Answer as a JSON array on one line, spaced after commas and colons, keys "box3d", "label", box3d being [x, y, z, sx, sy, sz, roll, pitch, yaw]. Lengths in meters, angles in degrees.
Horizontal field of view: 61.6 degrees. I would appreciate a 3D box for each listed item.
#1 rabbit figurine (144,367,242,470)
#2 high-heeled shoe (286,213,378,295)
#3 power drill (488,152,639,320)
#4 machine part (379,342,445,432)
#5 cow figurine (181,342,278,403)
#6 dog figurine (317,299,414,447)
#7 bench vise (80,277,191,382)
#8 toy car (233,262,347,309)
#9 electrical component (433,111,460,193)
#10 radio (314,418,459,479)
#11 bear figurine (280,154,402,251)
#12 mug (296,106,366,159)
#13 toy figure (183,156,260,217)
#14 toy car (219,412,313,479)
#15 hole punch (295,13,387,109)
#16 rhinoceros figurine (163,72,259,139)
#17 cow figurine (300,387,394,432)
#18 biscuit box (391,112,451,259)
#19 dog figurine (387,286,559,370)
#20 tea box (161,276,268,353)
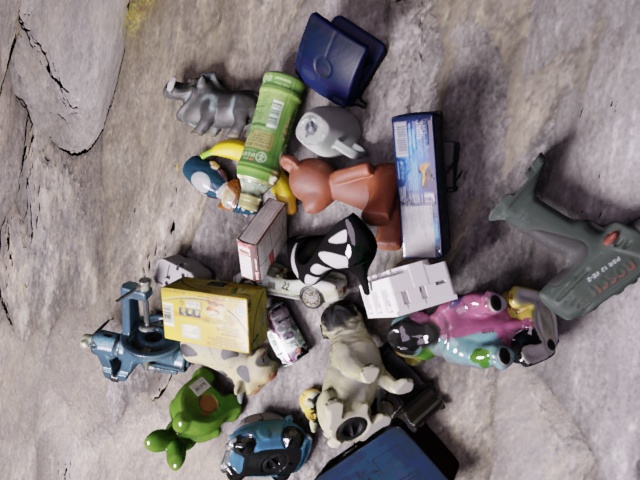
[{"box3d": [-0.247, 0.359, 1.022, 0.121, 0.159, 0.170, 37, 127, 4], "label": "rabbit figurine"}, {"box3d": [-0.002, -0.002, 0.812, 0.249, 0.086, 0.145, 25, 143, 49], "label": "high-heeled shoe"}, {"box3d": [0.352, -0.025, 0.720, 0.207, 0.086, 0.232, 42, 98, 7], "label": "power drill"}, {"box3d": [0.132, 0.233, 0.868, 0.084, 0.039, 0.139, -32, 72, -18], "label": "machine part"}, {"box3d": [-0.168, 0.213, 0.986, 0.195, 0.085, 0.127, 15, 98, 19], "label": "cow figurine"}, {"box3d": [0.034, 0.203, 0.849, 0.172, 0.121, 0.191, -46, 34, 4], "label": "dog figurine"}, {"box3d": [-0.353, 0.167, 1.029, 0.224, 0.129, 0.240, 17, 122, 13], "label": "bench vise"}, {"box3d": [-0.053, 0.072, 0.917, 0.202, 0.073, 0.056, 7, 105, 22], "label": "toy car"}, {"box3d": [0.167, -0.129, 0.801, 0.075, 0.048, 0.119, -1, 98, 24], "label": "electrical component"}, {"box3d": [0.104, 0.397, 0.903, 0.229, 0.073, 0.131, -43, 80, 22], "label": "radio"}, {"box3d": [0.030, -0.066, 0.824, 0.196, 0.120, 0.132, 4, 62, 18], "label": "bear figurine"}, {"box3d": [0.015, -0.159, 0.831, 0.110, 0.107, 0.081, 46, 114, 13], "label": "mug"}, {"box3d": [-0.175, -0.091, 0.956, 0.155, 0.058, 0.064, 36, 150, 13], "label": "toy figure"}, {"box3d": [-0.103, 0.364, 0.967, 0.103, 0.161, 0.109, -127, 48, -57], "label": "toy car"}, {"box3d": [0.023, -0.274, 0.821, 0.142, 0.092, 0.115, 36, 114, 11], "label": "hole punch"}, {"box3d": [-0.187, -0.232, 0.927, 0.191, 0.073, 0.112, 16, 106, 20], "label": "rhinoceros figurine"}, {"box3d": [0.032, 0.288, 0.902, 0.167, 0.098, 0.068, -10, 101, 25], "label": "cow figurine"}, {"box3d": [0.144, -0.077, 0.760, 0.059, 0.063, 0.202, -1, 100, 25], "label": "biscuit box"}, {"box3d": [0.211, 0.136, 0.799, 0.219, 0.191, 0.108, -21, 72, 55], "label": "dog figurine"}, {"box3d": [-0.177, 0.122, 0.903, 0.170, 0.068, 0.098, 6, 105, 21], "label": "tea box"}]
